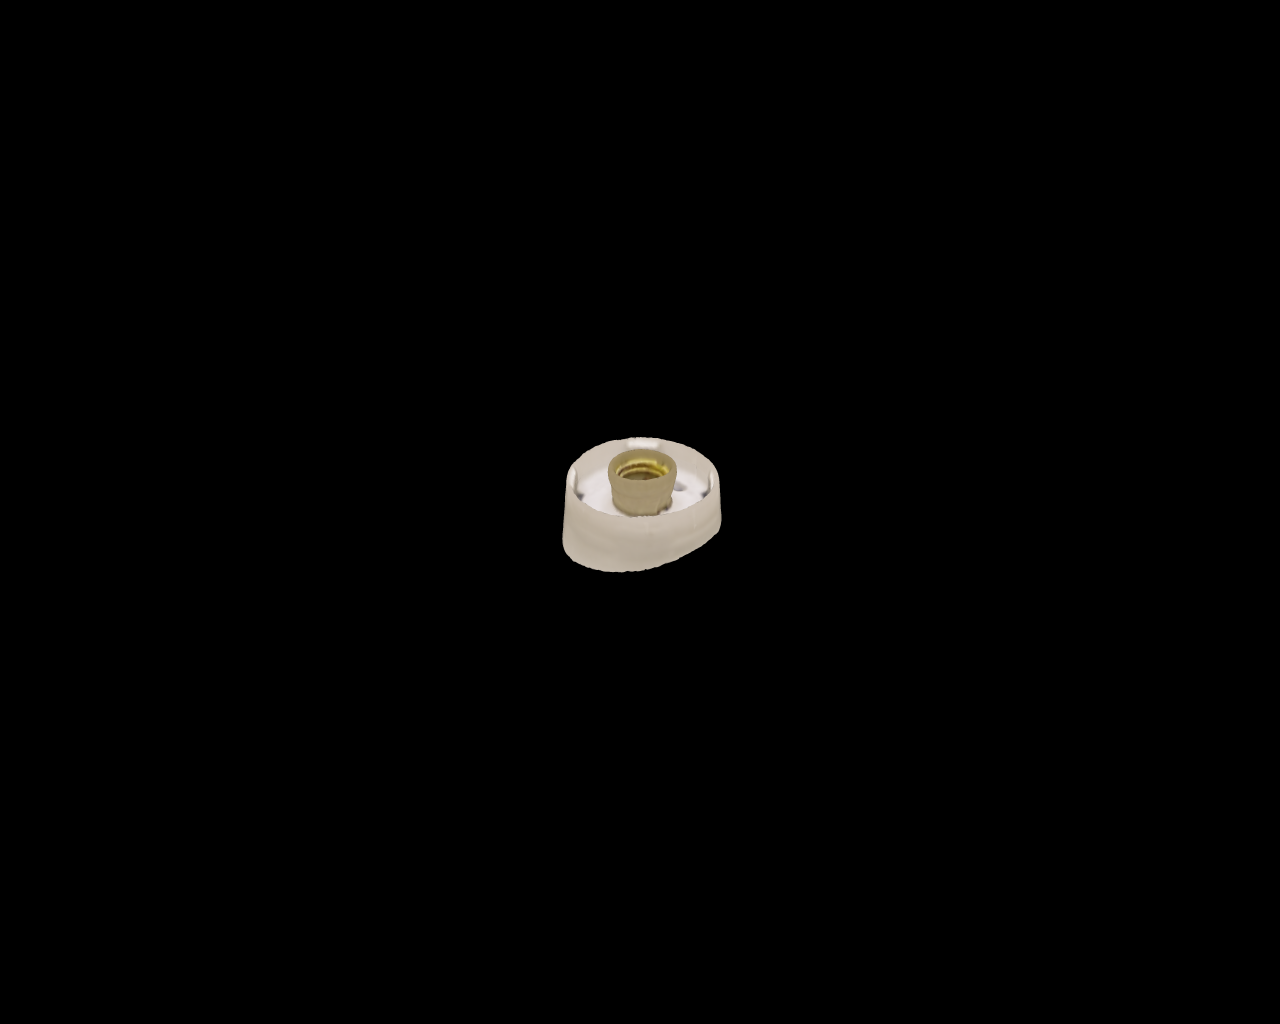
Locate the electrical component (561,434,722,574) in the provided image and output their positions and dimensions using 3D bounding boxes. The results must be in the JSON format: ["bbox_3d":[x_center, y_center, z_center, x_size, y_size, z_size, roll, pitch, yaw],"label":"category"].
[{"bbox_3d":[0.001,-0.003,0.650,0.099,0.064,0.099,0,35,0],"label":"electrical component"}]
